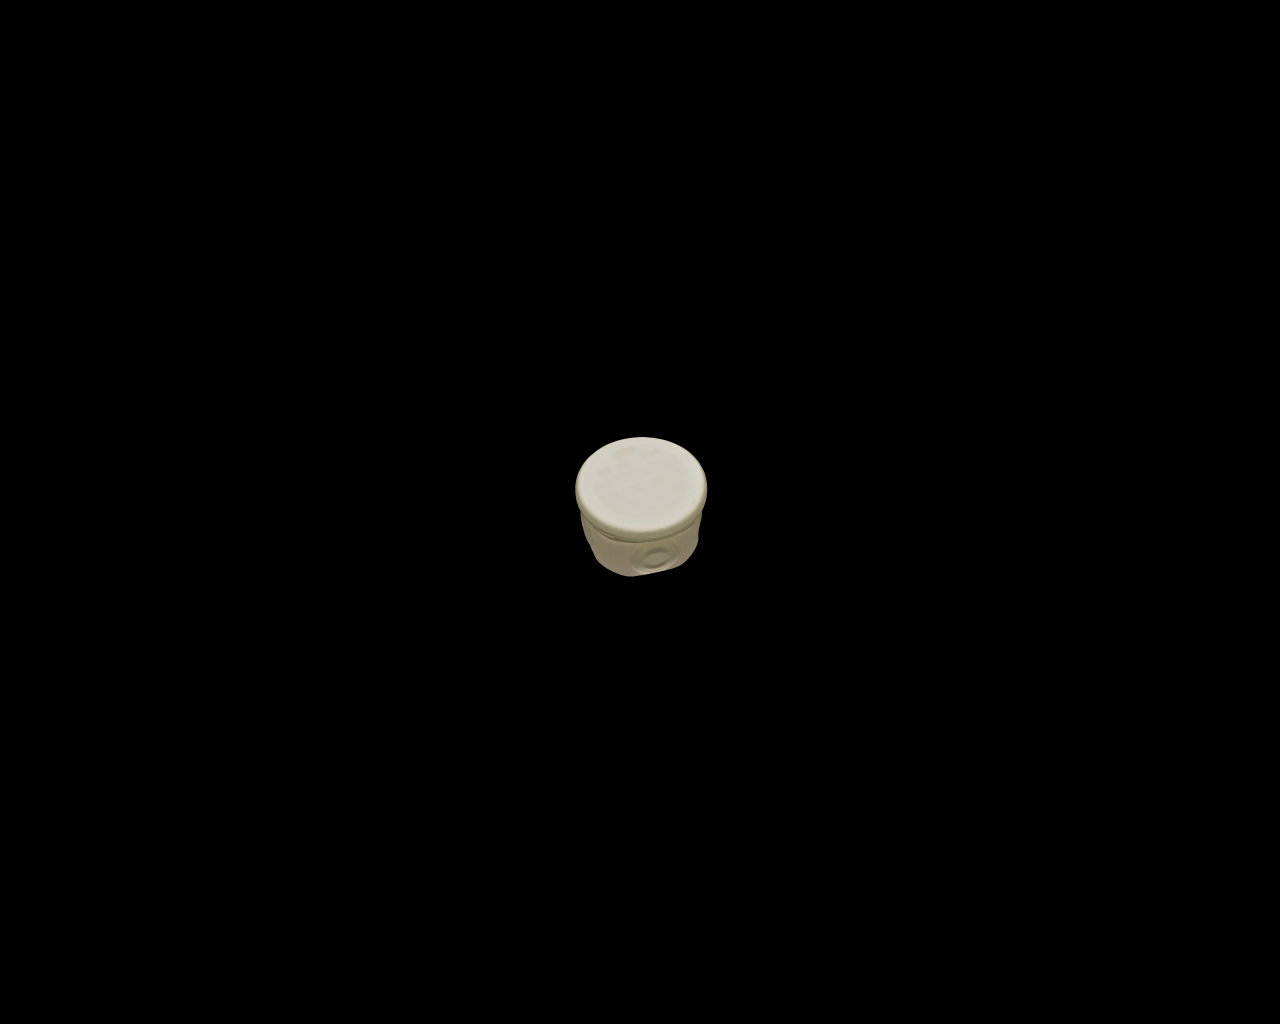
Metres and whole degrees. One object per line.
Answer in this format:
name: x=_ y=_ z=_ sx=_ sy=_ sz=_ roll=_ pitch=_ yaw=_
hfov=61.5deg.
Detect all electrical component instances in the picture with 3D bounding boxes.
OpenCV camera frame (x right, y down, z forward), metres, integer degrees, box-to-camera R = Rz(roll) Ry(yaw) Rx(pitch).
electrical component: x=0.001 y=-0.003 z=0.650 sx=0.080 sy=0.080 sz=0.050 roll=0 pitch=-40 yaw=0
